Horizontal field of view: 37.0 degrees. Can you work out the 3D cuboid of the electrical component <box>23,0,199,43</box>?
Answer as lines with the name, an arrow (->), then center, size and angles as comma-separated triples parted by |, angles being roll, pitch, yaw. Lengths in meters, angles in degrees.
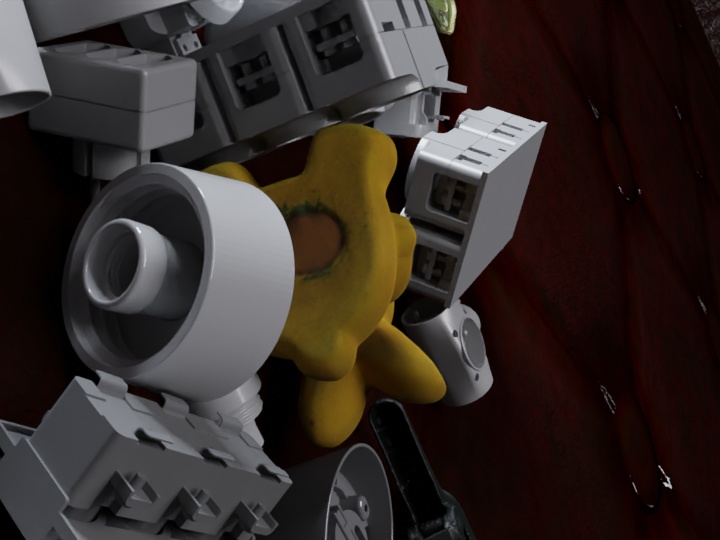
electrical component -> -0.121, -0.139, 0.519 | 0.064, 0.099, 0.099 | 62, 28, -9

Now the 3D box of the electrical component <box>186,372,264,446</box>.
electrical component -> -0.070, 0.067, 0.555 | 0.062, 0.043, 0.043 | 65, 28, -16

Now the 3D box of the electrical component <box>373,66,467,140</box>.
electrical component -> 0.038, -0.133, 0.849 | 0.042, 0.081, 0.063 | -3, 100, -62

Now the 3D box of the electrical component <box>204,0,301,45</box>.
electrical component -> -0.037, -0.186, 0.689 | 0.056, 0.109, 0.108 | 108, -8, -50

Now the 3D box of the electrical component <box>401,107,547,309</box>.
electrical component -> 0.083, -0.057, 0.841 | 0.186, 0.060, 0.105 | -39, 147, -62

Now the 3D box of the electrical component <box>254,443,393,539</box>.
electrical component -> -0.016, 0.149, 0.588 | 0.099, 0.064, 0.099 | 39, 42, -48

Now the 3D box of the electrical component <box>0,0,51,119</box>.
electrical component -> -0.176, -0.105, 0.455 | 0.079, 0.044, 0.077 | -17, 90, -63

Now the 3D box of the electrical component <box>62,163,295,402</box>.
electrical component -> -0.090, 0.003, 0.490 | 0.060, 0.108, 0.108 | 19, 58, -51

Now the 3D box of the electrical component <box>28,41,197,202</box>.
electrical component -> -0.121, -0.067, 0.523 | 0.047, 0.066, 0.076 | -36, 136, -62

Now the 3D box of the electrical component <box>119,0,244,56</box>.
electrical component -> -0.103, -0.160, 0.609 | 0.078, 0.057, 0.058 | 67, 28, -12

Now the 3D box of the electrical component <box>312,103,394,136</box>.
electrical component -> -0.018, -0.131, 0.758 | 0.095, 0.054, 0.059 | -13, 87, -63

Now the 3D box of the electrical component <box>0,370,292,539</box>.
electrical component -> -0.089, 0.092, 0.469 | 0.079, 0.063, 0.121 | 40, 5, 37

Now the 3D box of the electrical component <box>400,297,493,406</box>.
electrical component -> 0.072, 0.051, 0.830 | 0.077, 0.044, 0.079 | 62, 29, -20

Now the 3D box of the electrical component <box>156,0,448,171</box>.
electrical component -> -0.037, -0.105, 0.598 | 0.089, 0.150, 0.061 | -32, 103, -63
